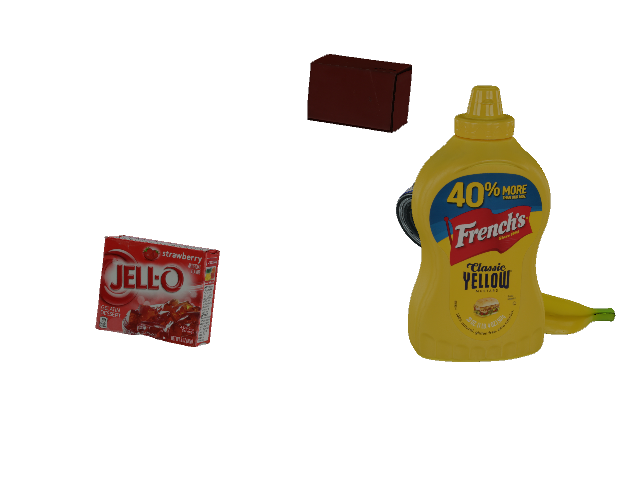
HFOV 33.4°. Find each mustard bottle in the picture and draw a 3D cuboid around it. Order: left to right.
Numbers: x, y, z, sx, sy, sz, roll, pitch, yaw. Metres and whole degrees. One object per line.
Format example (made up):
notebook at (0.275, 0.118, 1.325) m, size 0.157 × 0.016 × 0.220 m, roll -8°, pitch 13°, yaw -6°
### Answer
mustard bottle at (0.112, -0.012, 0.750) m, size 0.096 × 0.192 × 0.058 m, roll -1°, pitch 15°, yaw -5°

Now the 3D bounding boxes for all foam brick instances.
foam brick at (0.033, -0.126, 0.910) m, size 0.078 × 0.051 × 0.053 m, roll 11°, pitch 20°, yaw 18°

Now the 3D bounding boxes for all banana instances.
banana at (0.172, 0.050, 1.002) m, size 0.198 × 0.037 × 0.069 m, roll 24°, pitch 17°, yaw 38°

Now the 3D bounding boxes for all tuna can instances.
tuna can at (0.129, -0.028, 1.226) m, size 0.086 × 0.086 × 0.033 m, roll 0°, pitch 34°, yaw 50°

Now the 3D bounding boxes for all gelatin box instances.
gelatin box at (-0.125, 0.037, 0.814) m, size 0.089 × 0.073 × 0.030 m, roll 9°, pitch 5°, yaw 19°
